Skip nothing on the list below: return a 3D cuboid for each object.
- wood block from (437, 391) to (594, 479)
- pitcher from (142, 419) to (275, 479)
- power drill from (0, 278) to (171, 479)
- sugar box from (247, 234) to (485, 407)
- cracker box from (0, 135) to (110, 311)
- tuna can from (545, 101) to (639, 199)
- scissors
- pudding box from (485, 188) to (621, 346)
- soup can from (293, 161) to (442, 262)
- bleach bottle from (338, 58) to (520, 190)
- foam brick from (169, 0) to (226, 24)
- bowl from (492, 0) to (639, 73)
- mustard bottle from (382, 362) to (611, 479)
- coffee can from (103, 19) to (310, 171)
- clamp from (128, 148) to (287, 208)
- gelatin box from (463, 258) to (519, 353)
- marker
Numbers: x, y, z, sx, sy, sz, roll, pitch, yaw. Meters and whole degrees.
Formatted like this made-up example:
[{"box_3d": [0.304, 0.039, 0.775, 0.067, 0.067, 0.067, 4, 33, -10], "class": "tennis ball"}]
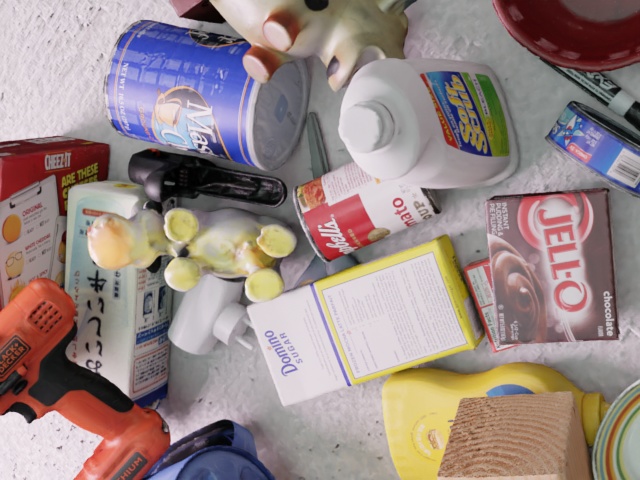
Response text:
[{"box_3d": [0.163, 0.225, 0.801, 0.090, 0.090, 0.206, -7, 118, 23], "class": "wood block"}, {"box_3d": [-0.148, 0.266, 0.951, 0.243, 0.149, 0.145, -27, 85, 39], "class": "pitcher"}, {"box_3d": [-0.230, 0.151, 0.879, 0.184, 0.057, 0.187, -46, 117, -8], "class": "power drill"}, {"box_3d": [0.036, 0.067, 0.879, 0.176, 0.048, 0.093, -19, 91, 22], "class": "sugar box"}, {"box_3d": [-0.266, 0.020, 0.953, 0.072, 0.164, 0.214, 11, 102, 19], "class": "cracker box"}, {"box_3d": [0.210, -0.066, 0.777, 0.086, 0.086, 0.034, 35, 109, 15], "class": "tuna can"}, {"box_3d": [-0.006, 0.001, 0.918, 0.096, 0.016, 0.202, -24, 89, 21], "class": "scissors"}, {"box_3d": [0.175, 0.020, 0.797, 0.090, 0.039, 0.113, -5, 95, 21], "class": "pudding box"}, {"box_3d": [0.039, -0.032, 0.857, 0.102, 0.068, 0.068, -23, 89, 13], "class": "soup can"}, {"box_3d": [0.074, -0.075, 0.743, 0.068, 0.250, 0.102, -14, 93, 24], "class": "bleach bottle"}, {"box_3d": [-0.091, -0.217, 0.888, 0.053, 0.078, 0.051, -28, 85, 24], "class": "foam brick"}, {"box_3d": [0.205, -0.203, 0.774, 0.162, 0.055, 0.162, 4, 100, 23], "class": "bowl"}, {"box_3d": [0.150, 0.146, 0.851, 0.192, 0.058, 0.096, -7, 102, 24], "class": "mustard bottle"}, {"box_3d": [-0.093, -0.122, 0.889, 0.140, 0.102, 0.103, 14, 104, 21], "class": "coffee can"}, {"box_3d": [-0.121, -0.053, 0.896, 0.172, 0.120, 0.039, 15, 96, 50], "class": "clamp"}, {"box_3d": [0.167, 0.041, 0.843, 0.089, 0.030, 0.073, -21, 90, 22], "class": "gelatin box"}, {"box_3d": [0.208, -0.118, 0.806, 0.121, 0.020, 0.020, 39, 111, 13], "class": "marker"}]
